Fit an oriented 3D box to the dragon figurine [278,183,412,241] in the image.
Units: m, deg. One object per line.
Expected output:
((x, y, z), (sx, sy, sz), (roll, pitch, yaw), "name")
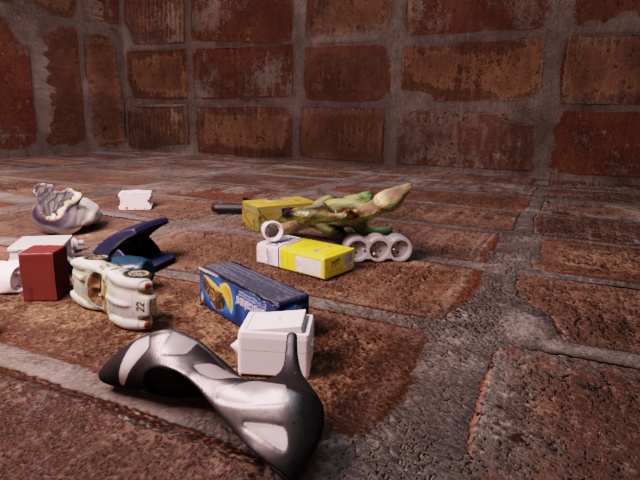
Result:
((0.003, -0.054, 1.076), (0.408, 0.123, 0.242), (-11, -10, 25), "dragon figurine")

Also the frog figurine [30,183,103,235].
((-0.595, -0.057, 1.225), (0.137, 0.125, 0.156), (-7, -23, 0), "frog figurine")
